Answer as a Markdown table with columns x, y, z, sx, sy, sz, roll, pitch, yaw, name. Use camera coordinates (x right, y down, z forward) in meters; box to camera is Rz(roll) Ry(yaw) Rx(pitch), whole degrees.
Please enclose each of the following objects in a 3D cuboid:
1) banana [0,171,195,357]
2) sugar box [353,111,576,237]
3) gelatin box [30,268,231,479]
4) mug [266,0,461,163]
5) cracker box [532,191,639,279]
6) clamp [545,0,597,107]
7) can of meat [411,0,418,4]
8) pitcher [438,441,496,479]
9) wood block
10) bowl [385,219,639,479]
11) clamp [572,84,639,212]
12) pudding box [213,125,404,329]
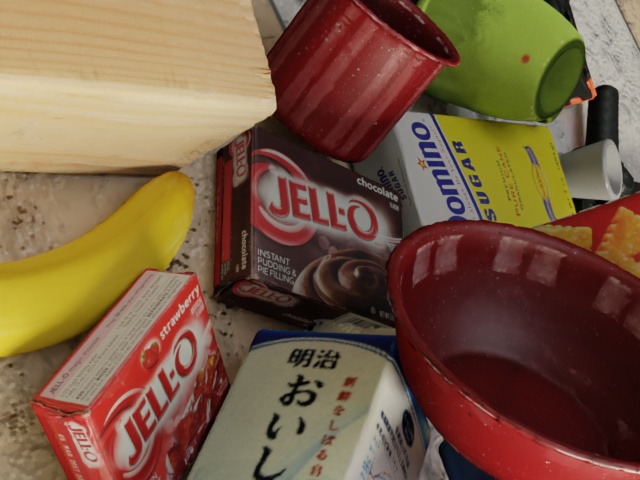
| x | y | z | sx | sy | sz | roll | pitch | yaw | name |
| --- | --- | --- | --- | --- | --- | --- | --- | --- | --- |
| -0.117 | 0.010 | 0.449 | 0.197 | 0.037 | 0.069 | -12 | 81 | -49 | banana |
| 0.099 | -0.031 | 0.694 | 0.175 | 0.048 | 0.093 | -1 | 71 | -48 | sugar box |
| -0.074 | 0.067 | 0.447 | 0.089 | 0.030 | 0.073 | -56 | 143 | -46 | gelatin box |
| 0.018 | -0.103 | 0.606 | 0.093 | 0.082 | 0.117 | 34 | 24 | -13 | mug |
| 0.183 | 0.034 | 0.594 | 0.164 | 0.214 | 0.072 | 26 | 50 | -54 | cracker box |
| 0.170 | -0.197 | 0.820 | 0.210 | 0.036 | 0.164 | 56 | 30 | -39 | clamp |
| 0.083 | -0.206 | 0.760 | 0.101 | 0.058 | 0.084 | 12 | 63 | -43 | can of meat |
| 0.088 | 0.190 | 0.426 | 0.242 | 0.149 | 0.145 | -35 | 127 | -61 | pitcher |
| -0.128 | -0.085 | 0.447 | 0.205 | 0.090 | 0.091 | -1 | 72 | -47 | wood block |
| 0.096 | 0.059 | 0.465 | 0.162 | 0.055 | 0.162 | 15 | 31 | -10 | bowl |
| 0.234 | -0.040 | 0.848 | 0.120 | 0.039 | 0.171 | 47 | 46 | -10 | clamp |
| -0.004 | 0.001 | 0.573 | 0.113 | 0.039 | 0.090 | 23 | 54 | -38 | pudding box |
